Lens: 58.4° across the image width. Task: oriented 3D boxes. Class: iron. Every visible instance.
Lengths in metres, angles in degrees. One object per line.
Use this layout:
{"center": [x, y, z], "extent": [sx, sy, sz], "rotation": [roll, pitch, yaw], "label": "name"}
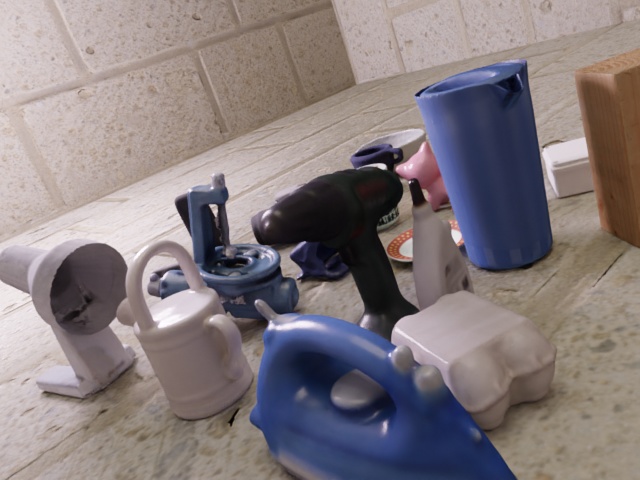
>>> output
{"center": [0.039, 0.121, 0.452], "extent": [0.119, 0.142, 0.257], "rotation": [-34, 23, -36], "label": "iron"}

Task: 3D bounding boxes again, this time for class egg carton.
{"center": [0.132, 0.104, 0.522], "extent": [0.107, 0.069, 0.150], "rotation": [-25, 20, -17], "label": "egg carton"}

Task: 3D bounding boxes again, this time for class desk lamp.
{"center": [-0.338, 0.100, 0.770], "extent": [0.202, 0.214, 0.118], "rotation": [-6, 23, 35], "label": "desk lamp"}

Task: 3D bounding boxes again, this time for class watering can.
{"center": [-0.162, 0.094, 0.643], "extent": [0.172, 0.194, 0.101], "rotation": [-13, 20, 18], "label": "watering can"}

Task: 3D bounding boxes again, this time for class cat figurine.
{"center": [0.199, -0.110, 0.980], "extent": [0.127, 0.118, 0.067], "rotation": [0, 27, 45], "label": "cat figurine"}

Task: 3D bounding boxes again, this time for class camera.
{"center": [-0.060, -0.050, 1.095], "extent": [0.136, 0.101, 0.143], "rotation": [-17, 19, 7], "label": "camera"}

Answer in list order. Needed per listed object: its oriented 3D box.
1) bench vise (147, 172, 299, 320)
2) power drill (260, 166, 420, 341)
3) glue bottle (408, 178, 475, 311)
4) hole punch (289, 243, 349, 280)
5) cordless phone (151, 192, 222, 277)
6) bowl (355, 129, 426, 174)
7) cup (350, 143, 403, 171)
{"center": [-0.154, 0.028, 0.780], "extent": [0.207, 0.220, 0.121], "rotation": [-20, 19, 0], "label": "bench vise"}
{"center": [0.038, 0.020, 0.631], "extent": [0.075, 0.209, 0.230], "rotation": [-6, 23, 34], "label": "power drill"}
{"center": [0.124, 0.013, 0.621], "extent": [0.037, 0.173, 0.078], "rotation": [-3, 25, 40], "label": "glue bottle"}
{"center": [0.008, 0.003, 0.892], "extent": [0.100, 0.091, 0.109], "rotation": [-2, 26, 42], "label": "hole punch"}
{"center": [-0.211, 0.016, 0.925], "extent": [0.147, 0.185, 0.094], "rotation": [-16, 19, 11], "label": "cordless phone"}
{"center": [0.169, -0.192, 1.306], "extent": [0.167, 0.075, 0.167], "rotation": [-17, 19, 6], "label": "bowl"}
{"center": [0.128, -0.142, 1.175], "extent": [0.117, 0.095, 0.092], "rotation": [-3, 25, 39], "label": "cup"}
